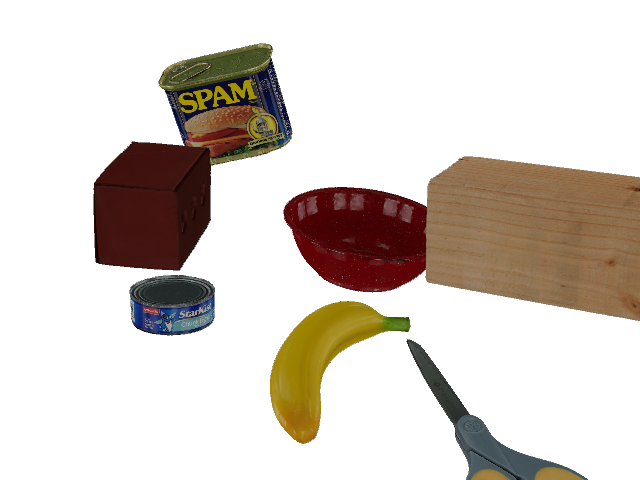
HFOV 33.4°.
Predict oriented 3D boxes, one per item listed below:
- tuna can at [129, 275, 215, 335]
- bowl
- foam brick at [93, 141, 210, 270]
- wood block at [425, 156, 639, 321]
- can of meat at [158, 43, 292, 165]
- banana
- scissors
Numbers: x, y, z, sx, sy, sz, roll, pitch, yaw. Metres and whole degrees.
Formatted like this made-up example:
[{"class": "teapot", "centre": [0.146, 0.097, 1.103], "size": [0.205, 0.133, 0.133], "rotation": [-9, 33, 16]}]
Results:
[{"class": "tuna can", "centre": [-0.149, 0.065, 1.077], "size": [0.086, 0.034, 0.086], "rotation": [1, 18, -1]}, {"class": "bowl", "centre": [0.042, 0.005, 1.022], "size": [0.162, 0.055, 0.162], "rotation": [6, 24, -3]}, {"class": "foam brick", "centre": [-0.101, -0.022, 0.648], "size": [0.051, 0.053, 0.078], "rotation": [6, 26, 7]}, {"class": "wood block", "centre": [0.196, -0.004, 0.856], "size": [0.206, 0.090, 0.090], "rotation": [10, 23, 27]}, {"class": "can of meat", "centre": [-0.082, -0.119, 0.950], "size": [0.102, 0.084, 0.057], "rotation": [-10, 31, 10]}, {"class": "banana", "centre": [0.003, 0.087, 0.796], "size": [0.070, 0.037, 0.197], "rotation": [8, 24, 24]}, {"class": "scissors", "centre": [0.113, 0.123, 0.652], "size": [0.096, 0.016, 0.202], "rotation": [1, 32, -5]}]
